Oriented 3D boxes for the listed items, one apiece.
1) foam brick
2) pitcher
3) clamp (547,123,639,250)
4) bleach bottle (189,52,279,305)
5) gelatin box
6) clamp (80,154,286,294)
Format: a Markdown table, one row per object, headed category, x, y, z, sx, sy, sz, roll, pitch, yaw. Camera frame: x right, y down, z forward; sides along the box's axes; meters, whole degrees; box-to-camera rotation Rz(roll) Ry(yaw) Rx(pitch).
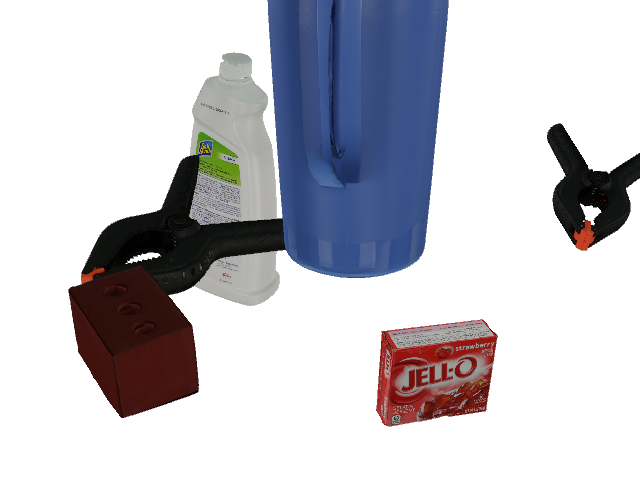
| category | x | y | z | sx | sy | sz | roll | pitch | yaw |
| --- | --- | --- | --- | --- | --- | --- | --- | --- | --- |
| foam brick | -0.116 | 0.062 | 0.660 | 0.052 | 0.051 | 0.078 | -18 | 37 | -26 |
| pitcher | 0.023 | -0.097 | 0.767 | 0.149 | 0.243 | 0.145 | -12 | 24 | -27 |
| clamp | 0.280 | -0.062 | 1.126 | 0.120 | 0.039 | 0.171 | 17 | 46 | 20 |
| bleach bottle | -0.085 | -0.063 | 1.078 | 0.103 | 0.251 | 0.068 | 18 | 31 | 21 |
| gelatin box | 0.090 | 0.104 | 0.838 | 0.089 | 0.073 | 0.030 | -6 | 29 | -16 |
| clamp | -0.119 | -0.007 | 0.878 | 0.209 | 0.036 | 0.165 | -26 | 43 | -37 |
